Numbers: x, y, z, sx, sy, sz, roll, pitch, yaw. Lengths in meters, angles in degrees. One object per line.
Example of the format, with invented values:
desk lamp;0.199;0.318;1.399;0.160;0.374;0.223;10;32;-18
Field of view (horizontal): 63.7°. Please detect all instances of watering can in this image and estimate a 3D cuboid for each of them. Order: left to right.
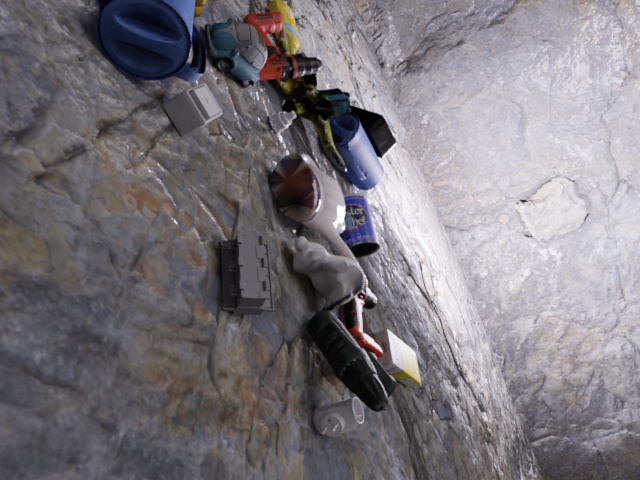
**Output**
watering can;0.003;-0.057;1.129;0.223;0.103;0.353;20;44;-61

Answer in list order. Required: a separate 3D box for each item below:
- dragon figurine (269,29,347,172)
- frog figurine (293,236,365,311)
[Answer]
dragon figurine;-0.026;-0.386;1.433;0.406;0.121;0.246;62;14;-14
frog figurine;0.012;0.056;1.045;0.160;0.123;0.136;60;-13;5
